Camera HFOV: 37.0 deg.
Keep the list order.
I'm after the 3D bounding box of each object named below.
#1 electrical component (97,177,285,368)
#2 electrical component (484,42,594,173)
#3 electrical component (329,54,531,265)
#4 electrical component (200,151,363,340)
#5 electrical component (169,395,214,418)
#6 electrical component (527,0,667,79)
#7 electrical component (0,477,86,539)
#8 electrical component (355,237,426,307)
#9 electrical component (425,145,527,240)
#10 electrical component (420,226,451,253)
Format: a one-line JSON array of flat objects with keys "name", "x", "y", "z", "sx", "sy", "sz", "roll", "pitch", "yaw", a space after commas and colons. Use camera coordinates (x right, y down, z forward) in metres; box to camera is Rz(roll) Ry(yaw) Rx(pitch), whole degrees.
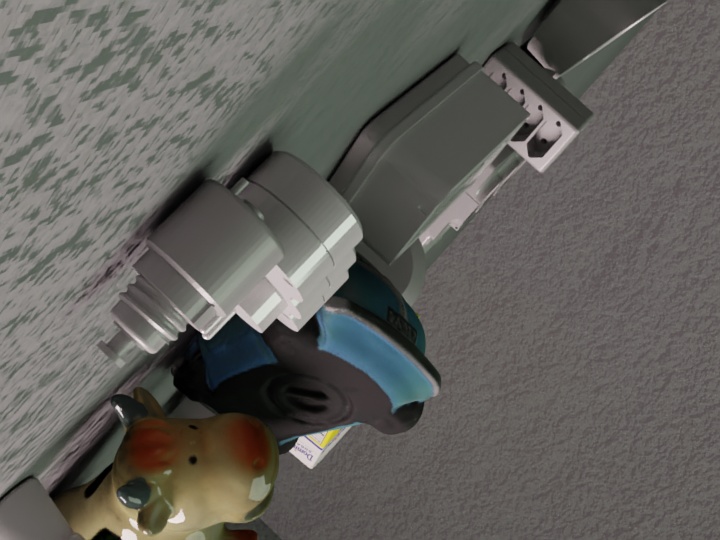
[{"name": "electrical component", "x": -0.063, "y": 0.003, "z": 0.388, "sx": 0.078, "sy": 0.040, "sz": 0.040, "roll": -46, "pitch": 176, "yaw": -10}, {"name": "electrical component", "x": 0.131, "y": -0.128, "z": 0.803, "sx": 0.047, "sy": 0.083, "sz": 0.076, "roll": -51, "pitch": 174, "yaw": 40}, {"name": "electrical component", "x": 0.038, "y": -0.066, "z": 0.627, "sx": 0.113, "sy": 0.057, "sz": 0.078, "roll": -43, "pitch": 174, "yaw": -41}, {"name": "electrical component", "x": -0.044, "y": 0.003, "z": 0.481, "sx": 0.073, "sy": 0.052, "sz": 0.138, "roll": -46, "pitch": 175, "yaw": -11}, {"name": "electrical component", "x": -0.097, "y": 0.104, "z": 0.790, "sx": 0.099, "sy": 0.064, "sz": 0.099, "roll": -47, "pitch": 176, "yaw": -4}, {"name": "electrical component", "x": 0.181, "y": -0.192, "z": 0.840, "sx": 0.099, "sy": 0.064, "sz": 0.099, "roll": -47, "pitch": 175, "yaw": -5}, {"name": "electrical component", "x": -0.158, "y": 0.143, "z": 0.544, "sx": 0.044, "sy": 0.065, "sz": 0.044, "roll": -47, "pitch": 176, "yaw": -5}, {"name": "electrical component", "x": 0.000, "y": 0.000, "z": 0.714, "sx": 0.080, "sy": 0.080, "sz": 0.051, "roll": -46, "pitch": -179, "yaw": -16}, {"name": "electrical component", "x": 0.099, "y": -0.093, "z": 0.934, "sx": 0.089, "sy": 0.062, "sz": 0.150, "roll": -50, "pitch": 175, "yaw": 33}, {"name": "electrical component", "x": 0.043, "y": -0.034, "z": 0.990, "sx": 0.099, "sy": 0.048, "sz": 0.100, "roll": -47, "pitch": 173, "yaw": 33}]
